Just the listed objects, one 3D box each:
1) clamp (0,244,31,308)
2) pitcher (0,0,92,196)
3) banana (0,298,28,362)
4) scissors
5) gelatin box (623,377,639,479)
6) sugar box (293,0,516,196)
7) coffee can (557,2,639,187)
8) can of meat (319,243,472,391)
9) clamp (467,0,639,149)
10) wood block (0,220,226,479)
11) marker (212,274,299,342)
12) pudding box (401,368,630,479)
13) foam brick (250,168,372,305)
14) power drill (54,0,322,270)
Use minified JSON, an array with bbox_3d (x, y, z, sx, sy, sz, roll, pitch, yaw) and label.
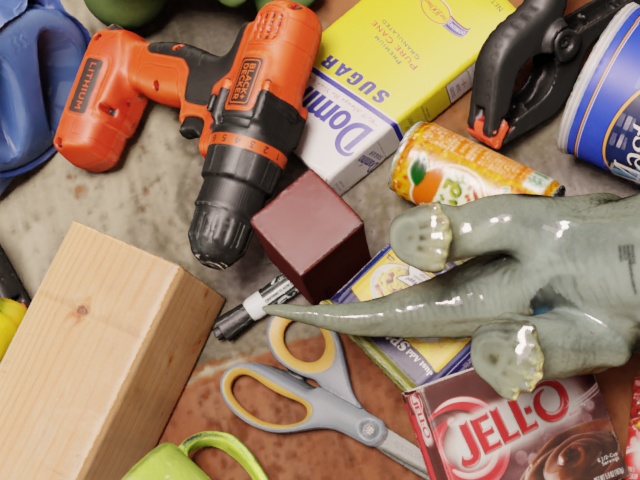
[{"bbox_3d":[-0.301,0.009,0.781,0.210,0.036,0.165,40,117,6],"label":"clamp"},{"bbox_3d":[-0.301,-0.146,0.806,0.243,0.145,0.149,31,71,24],"label":"pitcher"},{"bbox_3d":[-0.258,0.072,0.744,0.198,0.069,0.037,-23,31,37],"label":"banana"},{"bbox_3d":[0.032,0.104,0.698,0.202,0.016,0.096,13,77,17],"label":"scissors"},{"bbox_3d":[0.218,0.116,0.613,0.030,0.089,0.073,18,75,-27],"label":"gelatin box"},{"bbox_3d":[0.047,-0.121,0.747,0.176,0.048,0.093,-39,69,-1],"label":"sugar box"},{"bbox_3d":[0.232,-0.071,0.654,0.140,0.102,0.103,29,82,20],"label":"coffee can"},{"bbox_3d":[0.065,0.049,0.685,0.084,0.057,0.102,-44,69,-4],"label":"can of meat"},{"bbox_3d":[0.148,-0.143,0.698,0.171,0.120,0.039,-52,32,-3],"label":"clamp"},{"bbox_3d":[-0.156,0.106,0.705,0.091,0.090,0.206,22,80,20],"label":"wood block"},{"bbox_3d":[-0.022,0.031,0.732,0.121,0.020,0.020,-35,69,2],"label":"marker"},{"bbox_3d":[0.115,0.115,0.631,0.113,0.039,0.090,-17,85,-20],"label":"pudding box"},{"bbox_3d":[-0.004,0.001,0.681,0.053,0.078,0.051,-40,71,-8],"label":"foam brick"},{"bbox_3d":[-0.096,-0.077,0.735,0.188,0.057,0.184,10,74,35],"label":"power drill"}]
